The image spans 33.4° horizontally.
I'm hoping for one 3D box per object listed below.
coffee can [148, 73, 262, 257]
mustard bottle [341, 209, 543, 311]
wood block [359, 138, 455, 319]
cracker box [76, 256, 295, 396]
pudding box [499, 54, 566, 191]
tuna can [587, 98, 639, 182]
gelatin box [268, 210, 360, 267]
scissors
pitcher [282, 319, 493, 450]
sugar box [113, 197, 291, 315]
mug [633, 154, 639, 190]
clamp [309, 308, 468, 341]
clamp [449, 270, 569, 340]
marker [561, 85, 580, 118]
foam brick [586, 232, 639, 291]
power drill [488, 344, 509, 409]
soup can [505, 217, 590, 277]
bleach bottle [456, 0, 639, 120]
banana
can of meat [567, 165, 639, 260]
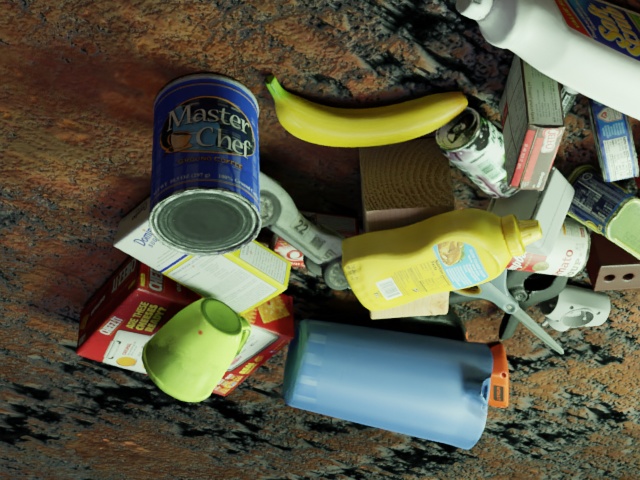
[{"bbox_3d":[-0.107,-0.070,1.000,0.103,0.140,0.103,-2,145,-2],"label":"coffee can"},{"bbox_3d":[0.124,0.013,1.052,0.192,0.058,0.096,-15,138,18],"label":"mustard bottle"},{"bbox_3d":[0.093,-0.008,1.149,0.091,0.090,0.206,-5,145,1],"label":"wood block"},{"bbox_3d":[-0.163,0.102,1.296,0.213,0.072,0.164,21,136,-29],"label":"cracker box"},{"bbox_3d":[0.196,-0.116,0.987,0.039,0.113,0.090,3,144,-3],"label":"pudding box"},{"bbox_3d":[0.285,-0.100,1.041,0.034,0.086,0.086,-12,144,14],"label":"tuna can"},{"bbox_3d":[-0.008,0.001,1.204,0.089,0.030,0.073,7,144,-14],"label":"gelatin box"},{"bbox_3d":[0.229,0.061,1.265,0.201,0.016,0.096,28,126,-7],"label":"scissors"},{"bbox_3d":[0.079,0.173,1.318,0.242,0.145,0.149,12,123,-8],"label":"pitcher"},{"bbox_3d":[-0.128,0.015,1.177,0.176,0.048,0.094,35,135,-27],"label":"sugar box"},{"bbox_3d":[0.374,-0.067,1.106,0.081,0.093,0.117,25,171,-26],"label":"mug"},{"bbox_3d":[0.110,0.097,1.340,0.209,0.036,0.165,15,146,-23],"label":"clamp"},{"bbox_3d":[0.245,0.064,1.304,0.172,0.039,0.120,-28,134,33],"label":"clamp"},{"bbox_3d":[0.235,-0.121,1.064,0.020,0.020,0.121,4,144,-11],"label":"marker"},{"bbox_3d":[0.355,0.023,1.249,0.078,0.051,0.053,-4,144,0],"label":"foam brick"},{"bbox_3d":[0.162,0.188,1.461,0.188,0.057,0.184,-6,145,7],"label":"power drill"},{"bbox_3d":[0.242,0.003,1.197,0.102,0.068,0.069,7,143,-16],"label":"soup can"},{"bbox_3d":[0.231,-0.167,0.927,0.250,0.102,0.068,14,142,-24],"label":"bleach bottle"},{"bbox_3d":[0.042,-0.119,1.034,0.197,0.037,0.070,2,145,-8],"label":"banana"},{"bbox_3d":[0.317,-0.026,1.134,0.102,0.084,0.057,27,102,-35],"label":"can of meat"}]
